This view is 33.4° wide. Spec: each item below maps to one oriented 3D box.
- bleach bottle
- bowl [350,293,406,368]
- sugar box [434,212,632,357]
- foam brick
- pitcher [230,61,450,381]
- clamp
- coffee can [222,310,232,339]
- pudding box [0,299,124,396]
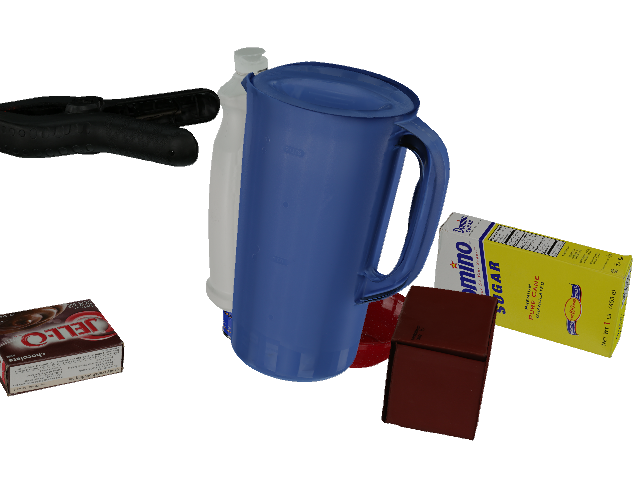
[{"bbox_3d":[-0.068,-0.060,1.038,0.102,0.251,0.068,-16,29,-26],"label":"bleach bottle"},{"bbox_3d":[0.039,0.108,1.291,0.162,0.055,0.162,4,24,-2],"label":"bowl"},{"bbox_3d":[0.195,0.040,0.998,0.176,0.093,0.048,13,34,22],"label":"sugar box"},{"bbox_3d":[0.067,0.065,0.596,0.053,0.051,0.078,9,23,11],"label":"foam brick"},{"bbox_3d":[0.002,-0.010,0.847,0.145,0.243,0.149,3,25,-13],"label":"pitcher"},{"bbox_3d":[-0.151,-0.082,0.739,0.171,0.039,0.120,6,18,10],"label":"clamp"},{"bbox_3d":[-0.089,0.065,1.523,0.103,0.140,0.103,2,22,-1],"label":"coffee can"},{"bbox_3d":[-0.252,0.098,1.000,0.113,0.039,0.090,-11,30,-29],"label":"pudding box"}]
